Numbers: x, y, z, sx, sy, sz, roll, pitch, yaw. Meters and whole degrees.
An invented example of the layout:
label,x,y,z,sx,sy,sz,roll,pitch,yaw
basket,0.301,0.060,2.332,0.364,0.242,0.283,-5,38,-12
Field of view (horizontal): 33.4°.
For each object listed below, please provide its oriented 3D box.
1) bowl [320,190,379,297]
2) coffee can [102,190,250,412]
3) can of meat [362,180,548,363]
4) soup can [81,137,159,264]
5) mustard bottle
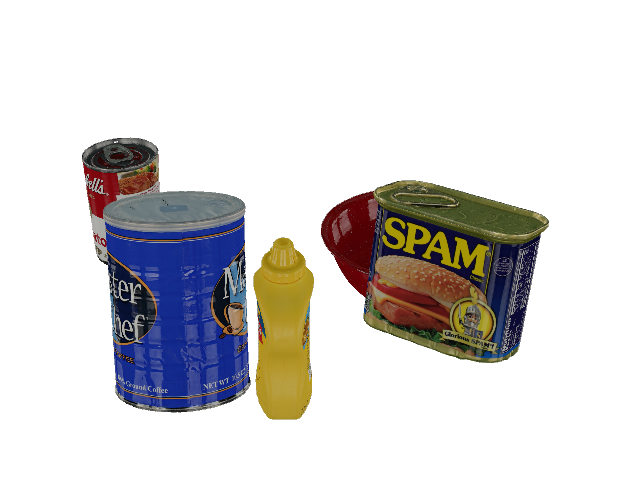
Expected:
label,x,y,z,sx,sy,sz,roll,pitch,yaw
bowl,0.080,0.015,0.892,0.162,0.055,0.162,1,30,-1
coffee can,-0.105,0.042,0.790,0.103,0.140,0.103,-1,15,0
can of meat,0.077,0.018,0.640,0.102,0.084,0.057,18,23,30
soup can,-0.178,-0.035,0.979,0.068,0.102,0.068,-1,30,0
mustard bottle,-0.035,0.078,1.038,0.058,0.192,0.096,1,38,-1
